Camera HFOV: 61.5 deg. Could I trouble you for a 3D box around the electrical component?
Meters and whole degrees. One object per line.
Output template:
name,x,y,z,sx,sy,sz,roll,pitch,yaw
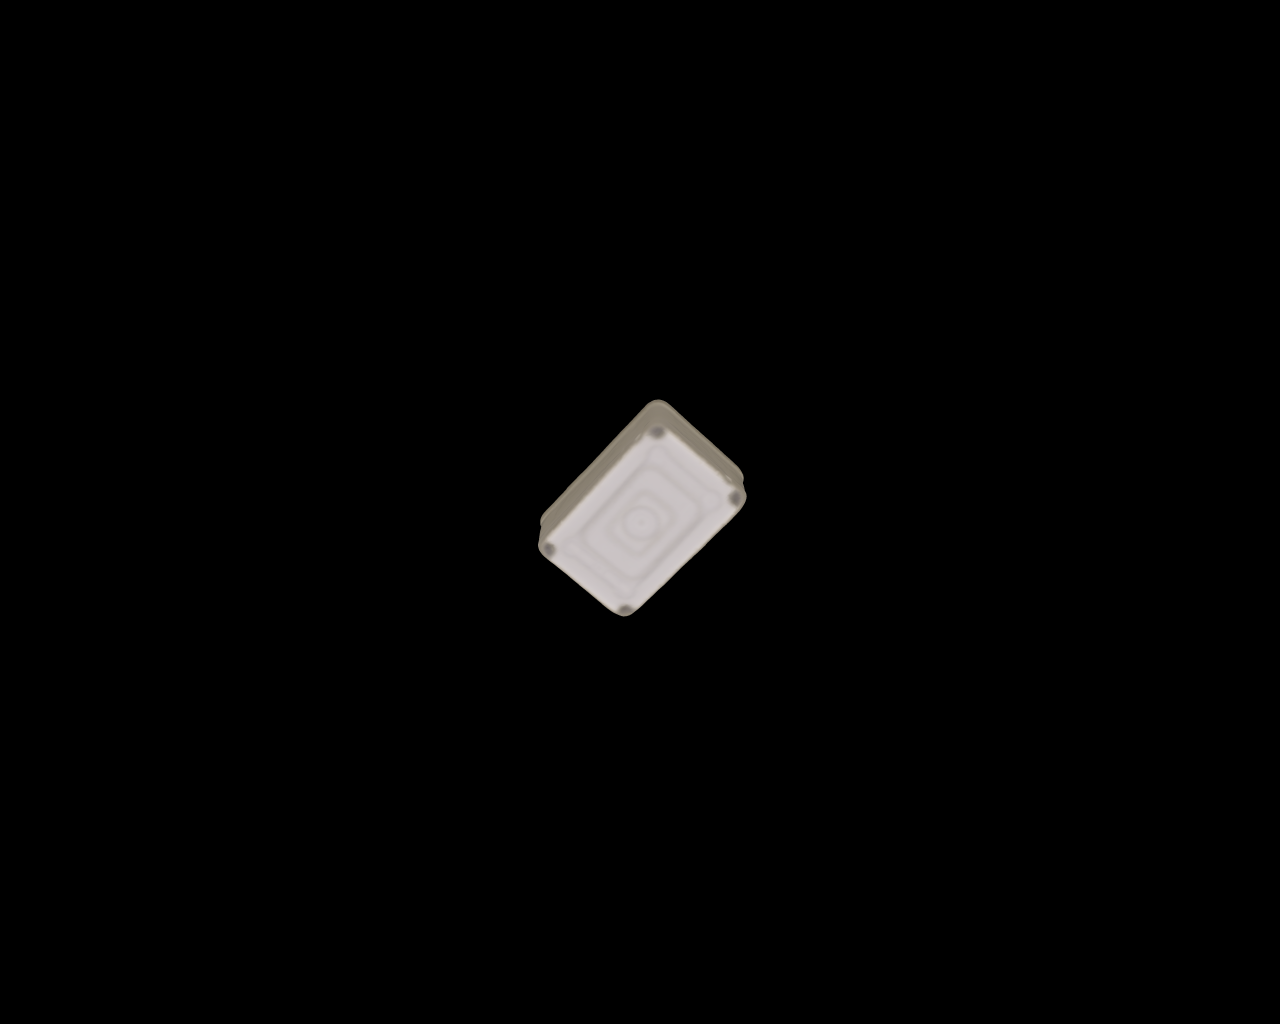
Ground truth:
electrical component,0.001,-0.003,0.650,0.078,0.113,0.057,41,16,-14
